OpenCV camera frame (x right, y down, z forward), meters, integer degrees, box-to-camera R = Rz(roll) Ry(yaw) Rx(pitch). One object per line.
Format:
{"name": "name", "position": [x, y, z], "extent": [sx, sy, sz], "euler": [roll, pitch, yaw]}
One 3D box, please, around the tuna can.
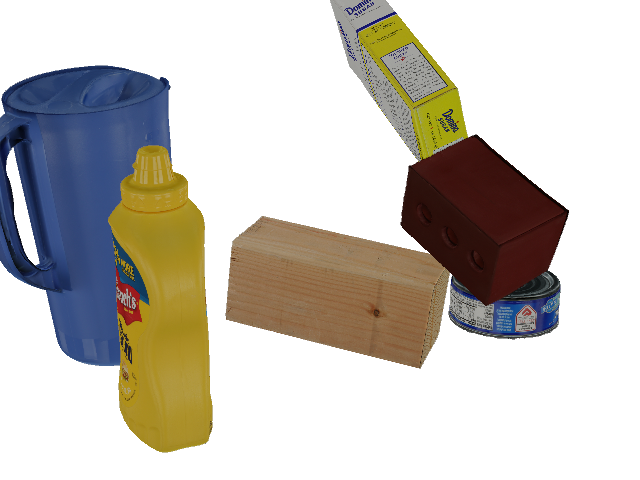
{"name": "tuna can", "position": [0.144, 0.045, 0.832], "extent": [0.086, 0.034, 0.086], "euler": [0, 19, 0]}

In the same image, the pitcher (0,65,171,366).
{"name": "pitcher", "position": [-0.192, -0.016, 0.901], "extent": [0.149, 0.243, 0.145], "euler": [-4, 25, -5]}

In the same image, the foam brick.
{"name": "foam brick", "position": [0.092, -0.012, 0.609], "extent": [0.051, 0.053, 0.078], "euler": [-27, 54, -26]}

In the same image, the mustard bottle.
{"name": "mustard bottle", "position": [-0.103, 0.032, 0.682], "extent": [0.058, 0.192, 0.096], "euler": [-8, 26, -21]}

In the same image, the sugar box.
{"name": "sugar box", "position": [0.068, -0.141, 0.915], "extent": [0.048, 0.176, 0.093], "euler": [-24, -40, -3]}

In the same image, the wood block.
{"name": "wood block", "position": [0.018, 0.050, 1.081], "extent": [0.206, 0.091, 0.090], "euler": [13, 23, 15]}
